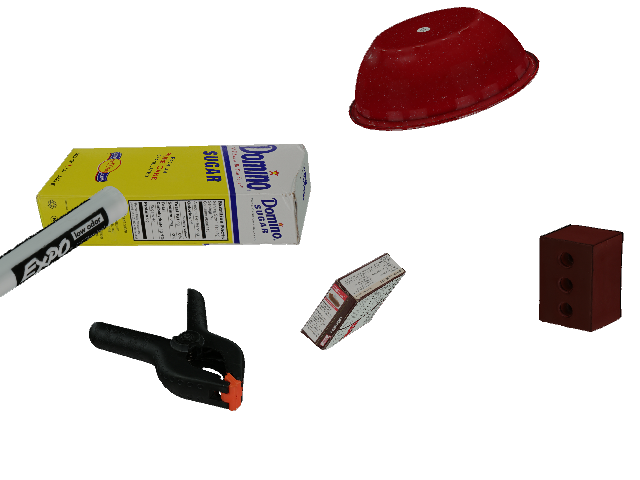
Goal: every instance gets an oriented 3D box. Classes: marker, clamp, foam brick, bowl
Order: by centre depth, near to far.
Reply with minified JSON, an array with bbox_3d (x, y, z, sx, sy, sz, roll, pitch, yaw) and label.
[{"bbox_3d":[-0.149,0.008,0.553,0.020,0.020,0.120,0,30,44],"label":"marker"},{"bbox_3d":[0.093,-0.149,0.875,0.162,0.055,0.162,-16,25,7],"label":"bowl"},{"bbox_3d":[0.219,0.031,0.900,0.053,0.078,0.051,11,21,42],"label":"foam brick"},{"bbox_3d":[-0.118,0.097,0.983,0.172,0.039,0.120,28,45,34],"label":"clamp"}]

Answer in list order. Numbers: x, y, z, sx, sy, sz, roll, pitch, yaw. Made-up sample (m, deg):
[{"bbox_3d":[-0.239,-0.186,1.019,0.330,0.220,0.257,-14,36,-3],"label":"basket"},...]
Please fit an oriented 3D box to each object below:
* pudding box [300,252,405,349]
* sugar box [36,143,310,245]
[{"bbox_3d":[0.039,0.070,1.229,0.039,0.090,0.113,42,35,14],"label":"pudding box"},{"bbox_3d":[-0.098,-0.033,0.747,0.176,0.048,0.093,-3,26,6],"label":"sugar box"}]
